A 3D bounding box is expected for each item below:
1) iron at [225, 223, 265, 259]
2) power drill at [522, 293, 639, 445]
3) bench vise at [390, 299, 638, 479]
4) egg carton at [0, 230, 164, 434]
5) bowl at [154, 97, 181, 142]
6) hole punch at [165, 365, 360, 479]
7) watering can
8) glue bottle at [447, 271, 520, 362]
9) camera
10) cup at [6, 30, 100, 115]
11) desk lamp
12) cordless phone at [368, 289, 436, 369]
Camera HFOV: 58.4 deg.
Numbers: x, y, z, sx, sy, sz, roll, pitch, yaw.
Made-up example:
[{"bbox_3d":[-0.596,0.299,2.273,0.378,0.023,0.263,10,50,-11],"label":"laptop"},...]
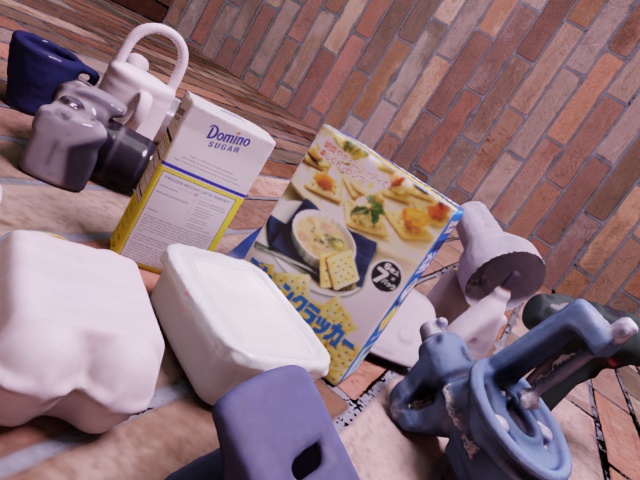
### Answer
[{"bbox_3d":[0.007,0.003,0.757,0.259,0.141,0.118,18,20,-44],"label":"iron"},{"bbox_3d":[0.345,0.175,0.757,0.230,0.208,0.075,29,14,-11],"label":"power drill"},{"bbox_3d":[0.165,0.124,0.527,0.206,0.219,0.122,42,17,33],"label":"bench vise"},{"bbox_3d":[-0.164,0.055,0.372,0.108,0.069,0.150,21,18,-39],"label":"egg carton"},{"bbox_3d":[-0.294,-0.217,0.990,0.167,0.074,0.167,30,14,-8],"label":"bowl"},{"bbox_3d":[-0.021,0.140,0.346,0.101,0.091,0.109,37,15,20],"label":"hole punch"},{"bbox_3d":[-0.265,-0.223,0.828,0.172,0.194,0.101,41,17,32],"label":"watering can"},{"bbox_3d":[0.209,0.112,0.752,0.078,0.173,0.037,23,17,-33],"label":"glue bottle"},{"bbox_3d":[-0.259,-0.117,0.680,0.137,0.100,0.143,26,15,-22],"label":"camera"},{"bbox_3d":[-0.373,-0.216,0.783,0.118,0.095,0.091,19,20,-43],"label":"cup"},{"bbox_3d":[0.218,0.054,0.882,0.118,0.213,0.202,25,16,-27],"label":"desk lamp"},{"bbox_3d":[0.101,0.054,0.695,0.148,0.185,0.094,26,15,-23],"label":"cordless phone"}]
